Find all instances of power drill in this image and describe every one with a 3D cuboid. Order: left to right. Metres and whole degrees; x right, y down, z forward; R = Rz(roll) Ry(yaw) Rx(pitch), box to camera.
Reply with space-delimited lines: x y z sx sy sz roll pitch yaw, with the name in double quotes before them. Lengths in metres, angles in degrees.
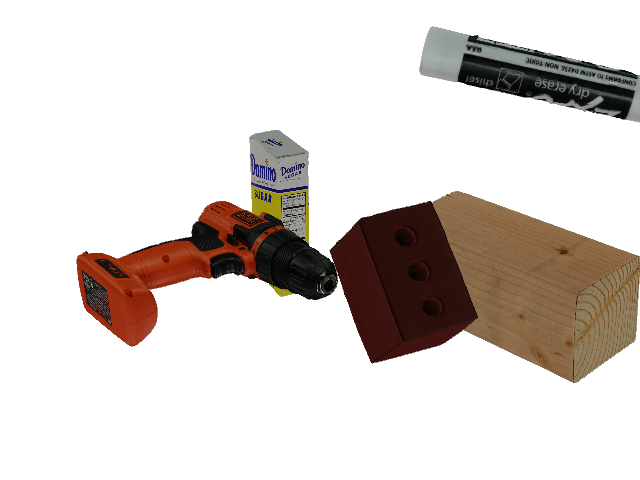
"power drill" -0.102 0.030 0.931 0.187 0.057 0.185 -19 28 -33

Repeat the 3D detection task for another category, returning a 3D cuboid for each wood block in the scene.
"wood block" 0.173 0.035 0.966 0.090 0.090 0.206 -25 34 -34

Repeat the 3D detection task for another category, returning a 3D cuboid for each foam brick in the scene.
"foam brick" 0.048 0.026 0.635 0.052 0.078 0.051 -14 -15 -26

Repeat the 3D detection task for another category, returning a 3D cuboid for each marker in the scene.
"marker" 0.098 -0.058 0.399 0.121 0.020 0.020 14 2 8

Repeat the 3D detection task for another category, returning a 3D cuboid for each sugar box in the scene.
"sugar box" -0.049 -0.033 1.259 0.048 0.176 0.093 -13 26 -21
